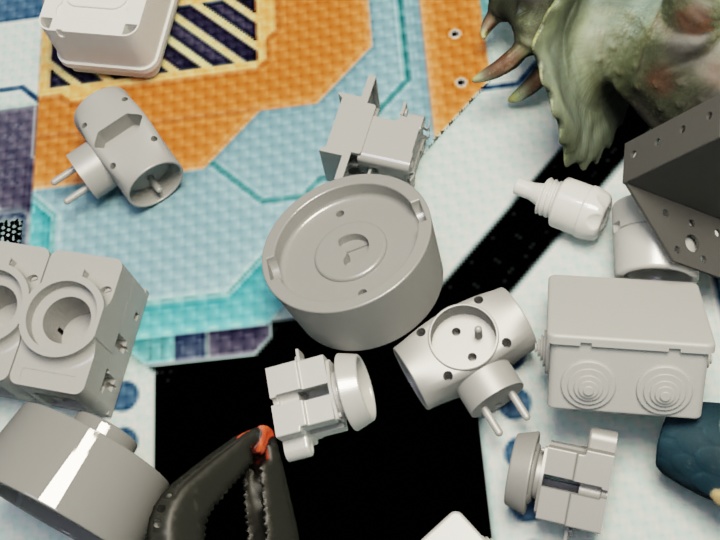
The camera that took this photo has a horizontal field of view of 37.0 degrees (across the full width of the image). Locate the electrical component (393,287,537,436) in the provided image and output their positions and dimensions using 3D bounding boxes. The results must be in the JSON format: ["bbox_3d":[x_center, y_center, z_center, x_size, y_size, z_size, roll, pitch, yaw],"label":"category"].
[{"bbox_3d":[0.072,0.062,0.647,0.077,0.044,0.079,-29,66,-5],"label":"electrical component"}]

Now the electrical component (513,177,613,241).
[{"bbox_3d":[0.128,-0.044,0.690,0.061,0.035,0.035,23,72,19],"label":"electrical component"}]

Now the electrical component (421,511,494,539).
[{"bbox_3d":[0.051,0.197,0.589,0.100,0.048,0.099,-40,68,-10],"label":"electrical component"}]

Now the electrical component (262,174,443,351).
[{"bbox_3d":[0.000,0.000,0.670,0.108,0.060,0.108,-12,49,14],"label":"electrical component"}]

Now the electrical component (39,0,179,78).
[{"bbox_3d":[-0.177,-0.202,0.788,0.078,0.057,0.113,7,69,10],"label":"electrical component"}]

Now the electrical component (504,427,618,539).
[{"bbox_3d":[0.114,0.119,0.614,0.055,0.048,0.066,10,90,14],"label":"electrical component"}]

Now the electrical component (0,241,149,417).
[{"bbox_3d":[-0.226,0.032,0.692,0.150,0.061,0.089,8,68,11],"label":"electrical component"}]

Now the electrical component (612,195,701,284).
[{"bbox_3d":[0.182,-0.016,0.660,0.055,0.055,0.047,3,71,9],"label":"electrical component"}]

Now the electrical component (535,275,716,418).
[{"bbox_3d":[0.151,0.043,0.619,0.100,0.099,0.048,3,112,9],"label":"electrical component"}]

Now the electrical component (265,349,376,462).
[{"bbox_3d":[-0.022,0.078,0.654,0.055,0.048,0.066,-16,66,9],"label":"electrical component"}]

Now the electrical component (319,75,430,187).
[{"bbox_3d":[0.011,-0.083,0.719,0.064,0.042,0.081,14,70,11],"label":"electrical component"}]

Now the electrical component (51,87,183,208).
[{"bbox_3d":[-0.175,-0.075,0.740,0.079,0.043,0.077,-35,67,-8],"label":"electrical component"}]

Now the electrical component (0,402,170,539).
[{"bbox_3d":[-0.162,0.118,0.624,0.108,0.108,0.060,22,66,16],"label":"electrical component"}]
